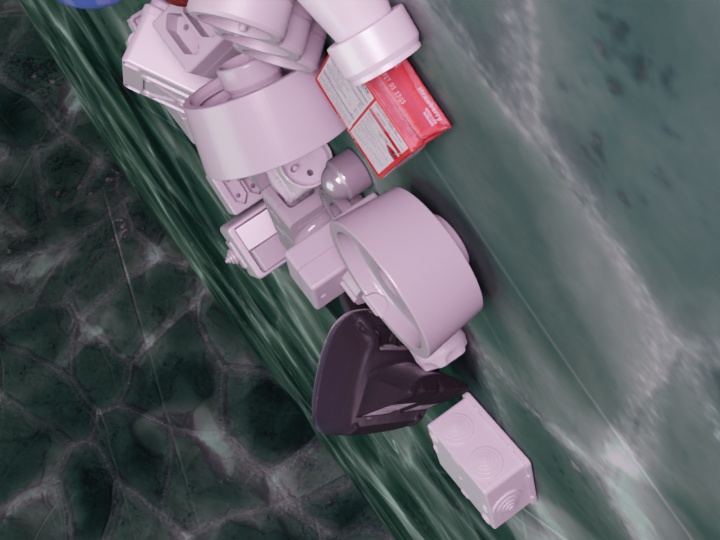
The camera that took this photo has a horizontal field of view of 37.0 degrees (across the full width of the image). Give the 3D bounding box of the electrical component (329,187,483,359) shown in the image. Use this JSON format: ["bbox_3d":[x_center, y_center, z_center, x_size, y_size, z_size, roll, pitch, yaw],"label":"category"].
[{"bbox_3d":[0.036,-0.003,0.699,0.108,0.060,0.108,52,169,14],"label":"electrical component"}]

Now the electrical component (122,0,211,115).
[{"bbox_3d":[-0.130,-0.157,0.858,0.109,0.056,0.109,24,174,-10],"label":"electrical component"}]

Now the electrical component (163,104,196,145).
[{"bbox_3d":[-0.165,-0.179,1.048,0.096,0.062,0.061,52,169,20],"label":"electrical component"}]

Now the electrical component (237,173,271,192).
[{"bbox_3d":[-0.100,-0.117,0.968,0.089,0.056,0.050,46,166,43],"label":"electrical component"}]

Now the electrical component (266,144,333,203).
[{"bbox_3d":[-0.060,-0.099,0.876,0.079,0.044,0.077,56,170,-5],"label":"electrical component"}]

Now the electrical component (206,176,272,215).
[{"bbox_3d":[-0.118,-0.093,1.091,0.047,0.066,0.077,58,169,-12],"label":"electrical component"}]

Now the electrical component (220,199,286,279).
[{"bbox_3d":[-0.093,-0.035,1.078,0.061,0.096,0.061,57,169,-11],"label":"electrical component"}]

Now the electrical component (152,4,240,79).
[{"bbox_3d":[-0.096,-0.175,0.772,0.047,0.066,0.077,53,-162,11],"label":"electrical component"}]

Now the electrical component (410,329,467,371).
[{"bbox_3d":[0.051,0.042,0.818,0.062,0.043,0.043,59,169,-10],"label":"electrical component"}]

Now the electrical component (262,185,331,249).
[{"bbox_3d":[-0.045,-0.041,0.969,0.055,0.050,0.089,50,168,28],"label":"electrical component"}]

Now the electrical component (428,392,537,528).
[{"bbox_3d":[0.106,0.168,0.941,0.099,0.048,0.099,48,167,34],"label":"electrical component"}]

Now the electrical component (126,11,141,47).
[{"bbox_3d":[-0.213,-0.230,1.123,0.078,0.058,0.057,58,166,-11],"label":"electrical component"}]

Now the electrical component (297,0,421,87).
[{"bbox_3d":[-0.001,-0.125,0.533,0.055,0.045,0.045,58,169,-14],"label":"electrical component"}]

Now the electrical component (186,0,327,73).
[{"bbox_3d":[-0.047,-0.158,0.587,0.052,0.073,0.138,16,-178,8],"label":"electrical component"}]

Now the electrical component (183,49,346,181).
[{"bbox_3d":[-0.063,-0.110,0.700,0.108,0.108,0.060,34,150,63],"label":"electrical component"}]

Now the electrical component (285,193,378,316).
[{"bbox_3d":[0.000,0.000,0.805,0.075,0.083,0.047,52,169,18],"label":"electrical component"}]
